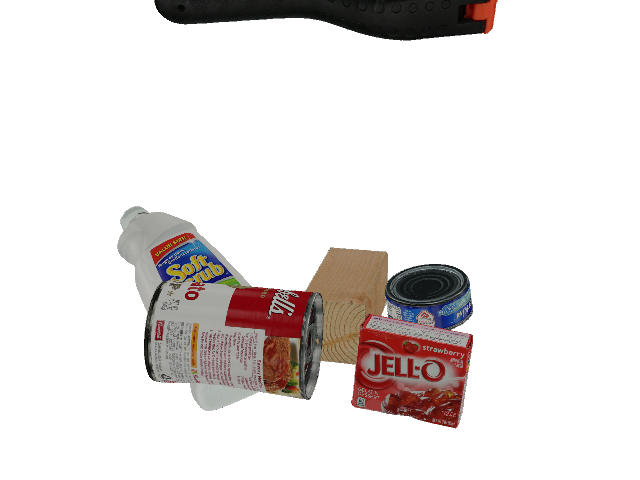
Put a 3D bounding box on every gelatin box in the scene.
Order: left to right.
[{"bbox_3d":[0.072,0.104,0.850,0.089,0.073,0.030,10,23,13],"label":"gelatin box"}]

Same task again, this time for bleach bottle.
[{"bbox_3d":[-0.128,0.046,0.995,0.102,0.068,0.251,-20,43,-27],"label":"bleach bottle"}]

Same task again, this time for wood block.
[{"bbox_3d":[0.036,0.088,1.506,0.091,0.090,0.206,5,20,10],"label":"wood block"}]

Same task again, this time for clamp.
[{"bbox_3d":[0.002,-0.130,0.550,0.172,0.039,0.120,14,43,17],"label":"clamp"}]

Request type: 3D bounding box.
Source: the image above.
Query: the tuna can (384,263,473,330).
[{"bbox_3d":[0.107,0.057,1.059,0.086,0.034,0.086,-8,25,4],"label":"tuna can"}]

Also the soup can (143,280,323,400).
[{"bbox_3d":[-0.053,0.062,0.679,0.102,0.068,0.068,5,1,9],"label":"soup can"}]
